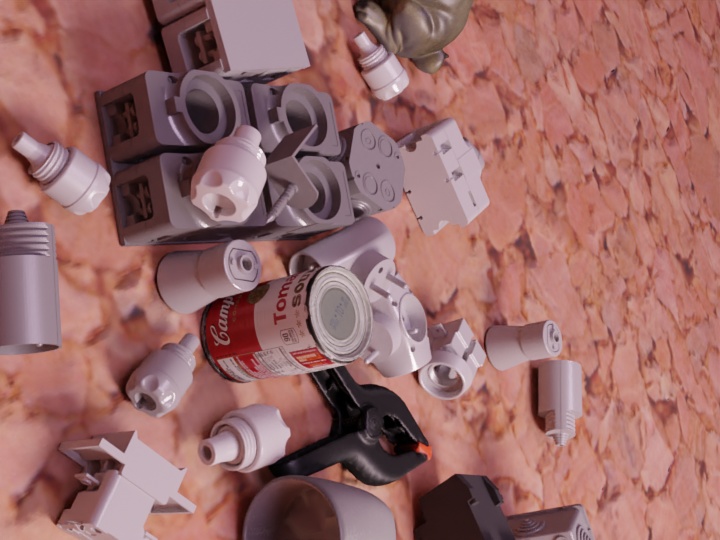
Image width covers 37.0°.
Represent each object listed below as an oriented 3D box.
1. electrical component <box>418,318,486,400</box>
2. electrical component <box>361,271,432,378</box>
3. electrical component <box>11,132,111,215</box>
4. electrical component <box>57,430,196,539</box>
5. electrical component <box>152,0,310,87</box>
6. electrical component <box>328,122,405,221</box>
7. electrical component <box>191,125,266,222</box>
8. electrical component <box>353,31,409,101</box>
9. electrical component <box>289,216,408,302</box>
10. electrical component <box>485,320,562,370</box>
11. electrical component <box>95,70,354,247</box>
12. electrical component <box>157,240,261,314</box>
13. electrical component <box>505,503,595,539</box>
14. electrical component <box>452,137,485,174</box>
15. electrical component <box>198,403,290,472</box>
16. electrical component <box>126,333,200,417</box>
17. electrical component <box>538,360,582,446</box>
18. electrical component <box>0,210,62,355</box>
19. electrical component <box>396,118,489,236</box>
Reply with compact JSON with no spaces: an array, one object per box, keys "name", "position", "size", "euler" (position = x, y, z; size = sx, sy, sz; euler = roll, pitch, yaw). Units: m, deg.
[{"name":"electrical component","position":[0.078,0.079,0.933],"size":[0.066,0.048,0.055],"euler":[58,34,-21]},{"name":"electrical component","position":[0.018,0.050,0.863],"size":[0.079,0.044,0.077],"euler":[-37,108,-58]},{"name":"electrical component","position":[-0.185,-0.062,0.659],"size":[0.061,0.035,0.035],"euler":[39,50,-33]},{"name":"electrical component","position":[-0.143,0.135,0.641],"size":[0.081,0.042,0.063],"euler":[46,48,-32]},{"name":"electrical component","position":[-0.106,-0.209,0.782],"size":[0.089,0.062,0.150],"euler":[-18,92,-52]},{"name":"electrical component","position":[-0.004,-0.078,0.876],"size":[0.080,0.051,0.080],"euler":[20,63,-47]},{"name":"electrical component","position":[-0.080,-0.064,0.683],"size":[0.043,0.043,0.062],"euler":[45,46,-34]},{"name":"electrical component","position":[0.015,-0.182,0.947],"size":[0.061,0.035,0.035],"euler":[54,43,-21]},{"name":"electrical component","position":[0.000,0.000,0.825],"size":[0.077,0.079,0.044],"euler":[-30,138,-39]},{"name":"electrical component","position":[0.158,0.069,1.018],"size":[0.044,0.065,0.044],"euler":[20,63,-47]},{"name":"electrical component","position":[-0.087,-0.077,0.765],"size":[0.186,0.060,0.105],"euler":[-5,82,-52]},{"name":"electrical component","position":[-0.099,0.002,0.720],"size":[0.044,0.065,0.044],"euler":[20,63,-47]},{"name":"electrical component","position":[0.161,0.260,0.936],"size":[0.048,0.100,0.099],"euler":[-33,105,-64]},{"name":"electrical component","position":[0.089,-0.113,1.017],"size":[0.061,0.035,0.035],"euler":[44,48,-30]},{"name":"electrical component","position":[-0.081,0.115,0.724],"size":[0.062,0.043,0.043],"euler":[-11,87,-51]},{"name":"electrical component","position":[-0.123,0.064,0.695],"size":[0.035,0.035,0.061],"euler":[57,39,-22]},{"name":"electrical component","position":[0.198,0.134,1.066],"size":[0.043,0.043,0.081],"euler":[26,59,-44]},{"name":"electrical component","position":[-0.195,0.006,0.617],"size":[0.043,0.043,0.081],"euler":[7,73,-50]},{"name":"electrical component","position":[0.074,-0.086,0.976],"size":[0.056,0.050,0.089],"euler":[-40,110,-49]}]
